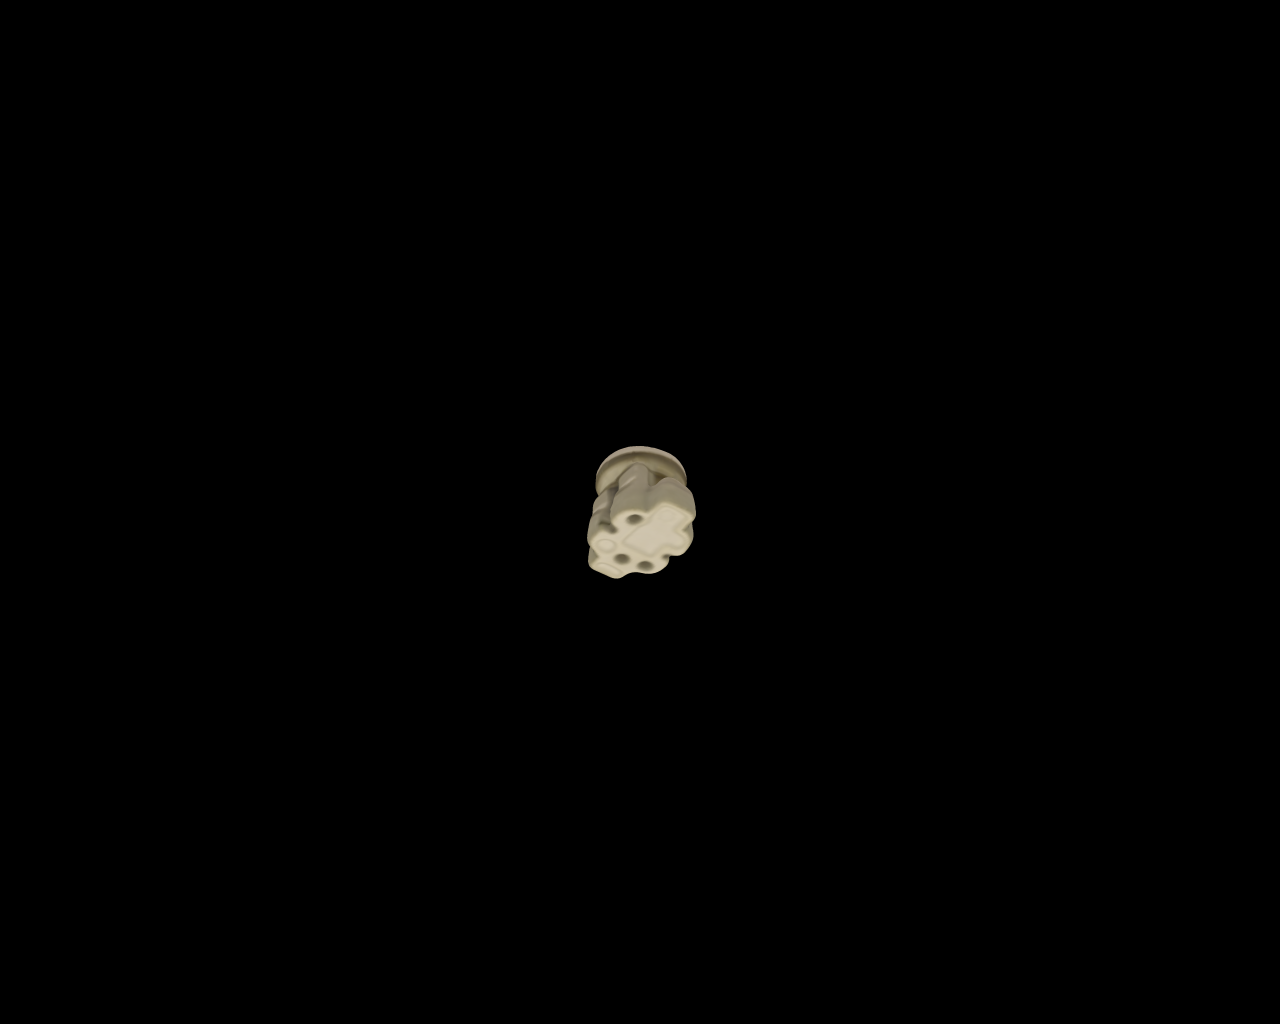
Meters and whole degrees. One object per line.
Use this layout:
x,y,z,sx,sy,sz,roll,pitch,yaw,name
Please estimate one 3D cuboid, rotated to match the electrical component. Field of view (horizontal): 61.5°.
0.001,-0.003,0.650,0.058,0.057,0.078,27,-49,-26,electrical component
